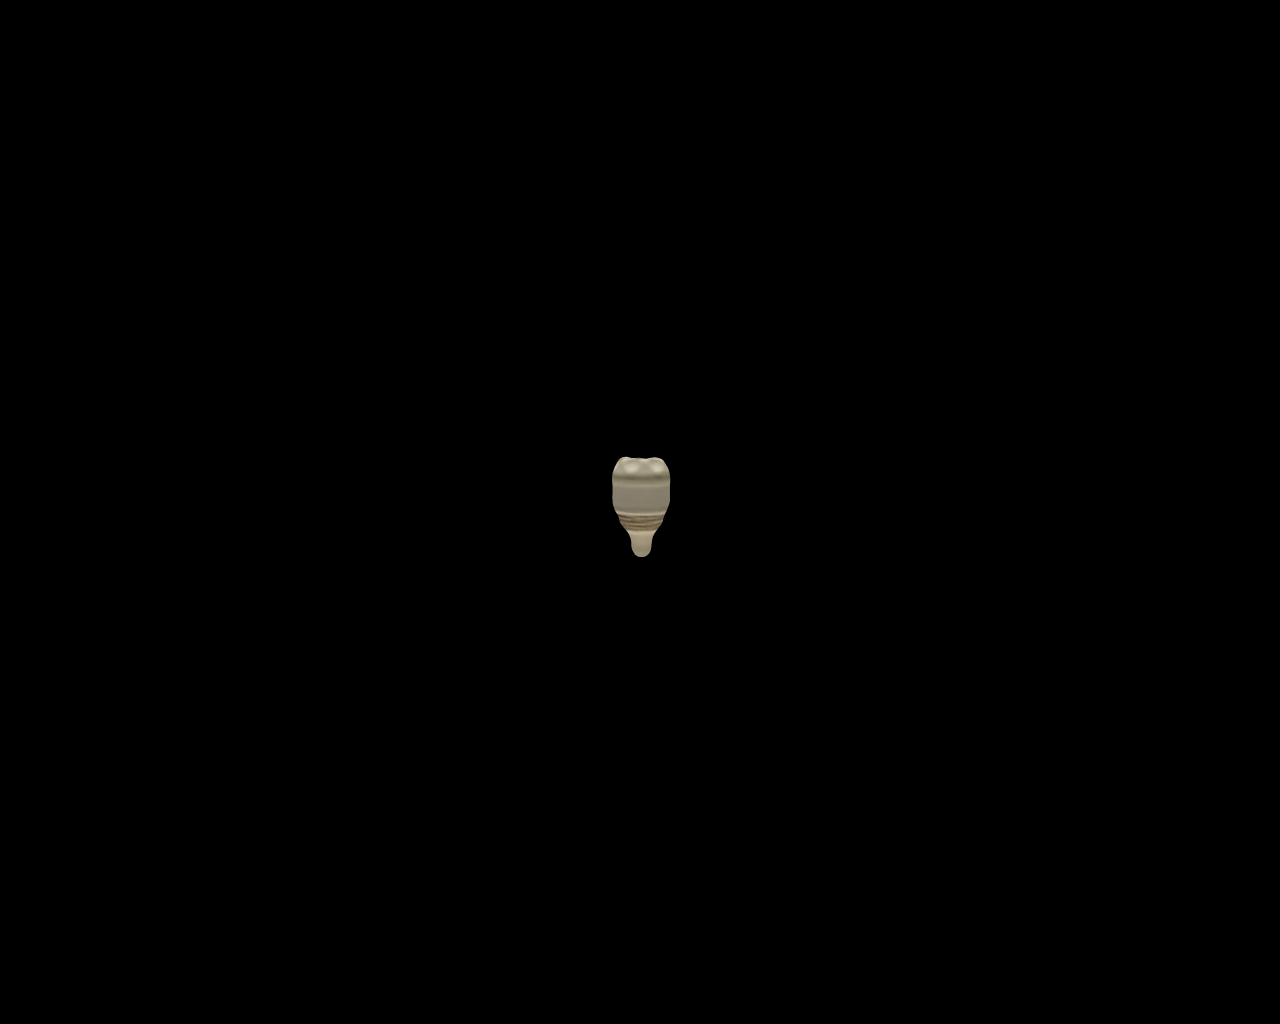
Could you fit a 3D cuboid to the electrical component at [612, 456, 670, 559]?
[{"bbox_3d":[0.001,-0.003,0.650,0.035,0.061,0.035,0,7,0],"label":"electrical component"}]
